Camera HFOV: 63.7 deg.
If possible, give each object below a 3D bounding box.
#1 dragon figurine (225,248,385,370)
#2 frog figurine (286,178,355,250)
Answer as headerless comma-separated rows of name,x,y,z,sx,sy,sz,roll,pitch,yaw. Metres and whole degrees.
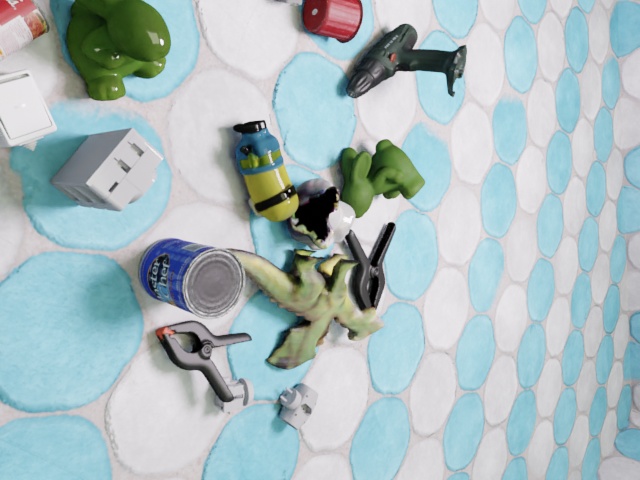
dragon figurine,-0.034,0.136,0.974,0.410,0.123,0.241,5,99,-35
frog figurine,0.003,-0.050,1.002,0.160,0.122,0.137,-20,103,-78
